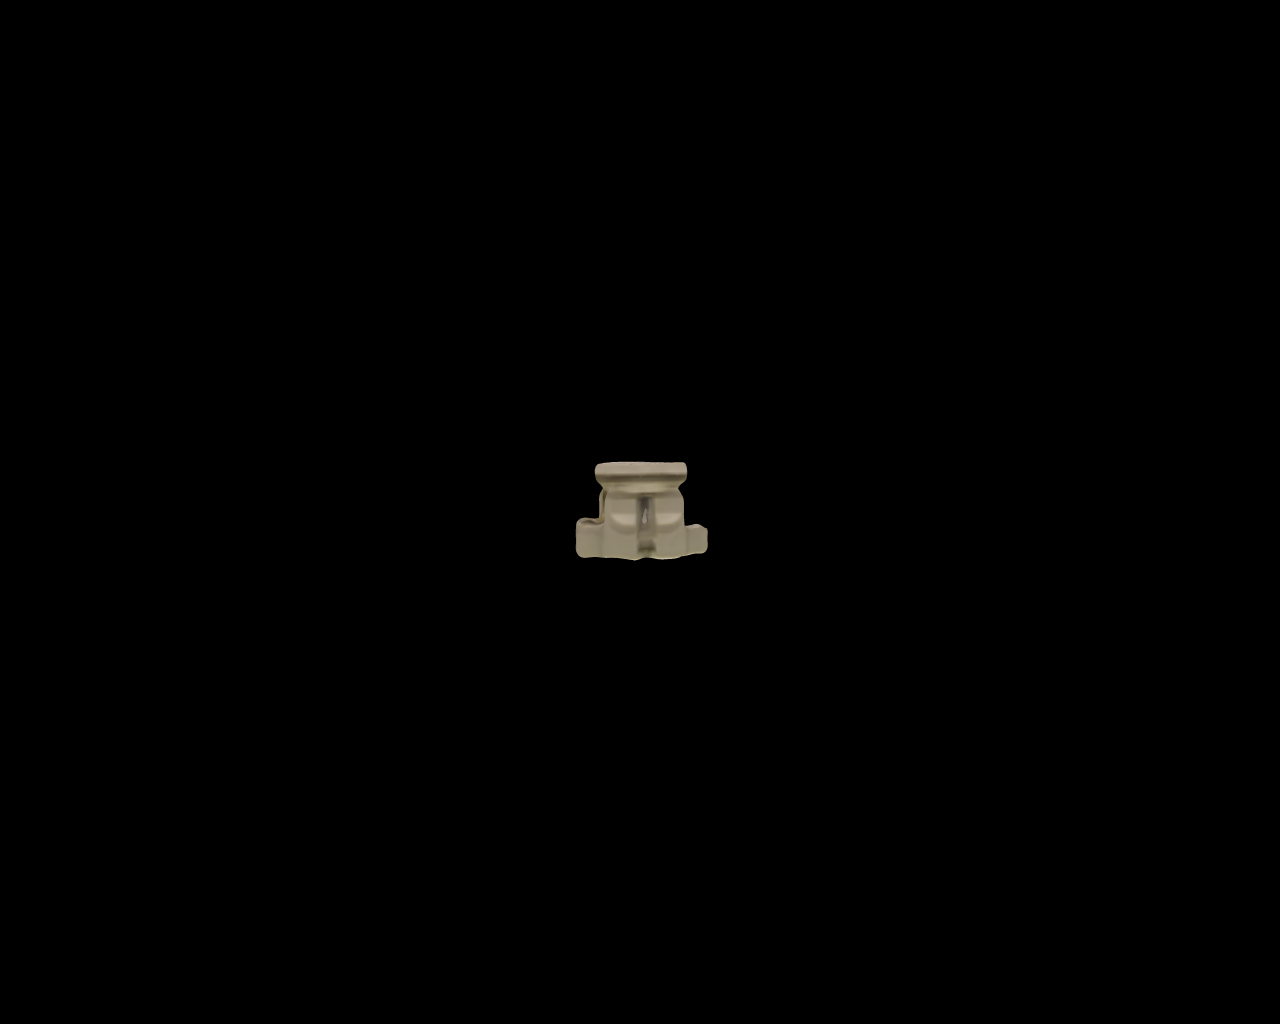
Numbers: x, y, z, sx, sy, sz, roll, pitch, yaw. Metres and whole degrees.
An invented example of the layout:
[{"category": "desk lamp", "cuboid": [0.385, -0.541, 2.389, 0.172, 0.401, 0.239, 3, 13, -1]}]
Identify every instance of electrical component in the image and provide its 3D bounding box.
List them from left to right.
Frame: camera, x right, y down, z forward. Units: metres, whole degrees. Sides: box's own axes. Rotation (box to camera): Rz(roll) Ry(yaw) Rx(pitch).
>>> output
[{"category": "electrical component", "cuboid": [0.001, -0.003, 0.650, 0.078, 0.057, 0.058, 0, 4, -7]}]
